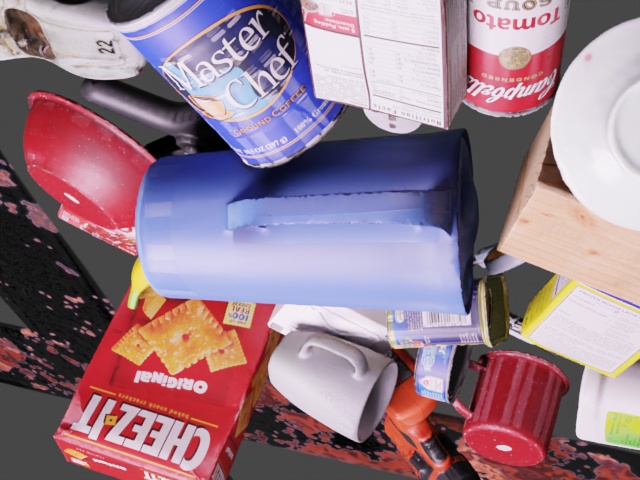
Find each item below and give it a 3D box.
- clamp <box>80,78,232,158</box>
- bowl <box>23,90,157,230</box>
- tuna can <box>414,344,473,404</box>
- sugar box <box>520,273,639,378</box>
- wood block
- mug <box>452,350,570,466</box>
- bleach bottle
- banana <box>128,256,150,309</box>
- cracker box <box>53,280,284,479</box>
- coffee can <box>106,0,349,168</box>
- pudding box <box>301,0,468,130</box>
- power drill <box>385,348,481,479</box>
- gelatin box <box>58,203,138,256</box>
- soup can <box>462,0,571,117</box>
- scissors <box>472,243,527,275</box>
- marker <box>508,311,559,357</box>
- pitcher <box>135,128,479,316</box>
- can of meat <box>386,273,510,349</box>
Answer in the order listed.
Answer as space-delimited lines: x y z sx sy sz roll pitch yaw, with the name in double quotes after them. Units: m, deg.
-0.102 -0.084 0.875 0.171 0.039 0.120 14 162 15 "clamp"
-0.198 -0.057 0.920 0.162 0.055 0.162 30 163 10 "bowl"
0.114 0.105 0.977 0.034 0.086 0.086 13 148 19 "tuna can"
0.237 0.043 0.844 0.093 0.048 0.176 24 146 -2 "sugar box"
0.237 -0.010 0.715 0.206 0.090 0.090 21 149 3 "wood block"
0.176 0.159 1.025 0.117 0.081 0.093 29 149 -11 "mug"
0.355 0.157 0.927 0.251 0.068 0.102 9 147 17 "bleach bottle"
-0.113 0.022 1.028 0.198 0.037 0.069 -8 105 33 "banana"
-0.144 0.139 1.073 0.164 0.213 0.072 15 149 13 "cracker box"
-0.056 -0.131 0.706 0.103 0.102 0.140 -8 138 41 "coffee can"
0.037 -0.121 0.612 0.090 0.039 0.113 16 148 19 "pudding box"
0.107 0.199 1.085 0.185 0.057 0.187 44 165 46 "power drill"
-0.204 -0.027 1.034 0.089 0.030 0.073 28 149 -10 "gelatin box"
0.113 -0.131 0.630 0.068 0.068 0.102 14 148 14 "soup can"
0.152 0.002 0.847 0.016 0.096 0.202 57 176 -1 "scissors"
0.168 0.073 0.958 0.121 0.020 0.020 27 149 -7 "marker"
-0.009 -0.013 0.774 0.243 0.145 0.149 -1 132 13 "pitcher"
0.108 0.060 0.892 0.084 0.057 0.102 -5 179 20 "can of meat"
